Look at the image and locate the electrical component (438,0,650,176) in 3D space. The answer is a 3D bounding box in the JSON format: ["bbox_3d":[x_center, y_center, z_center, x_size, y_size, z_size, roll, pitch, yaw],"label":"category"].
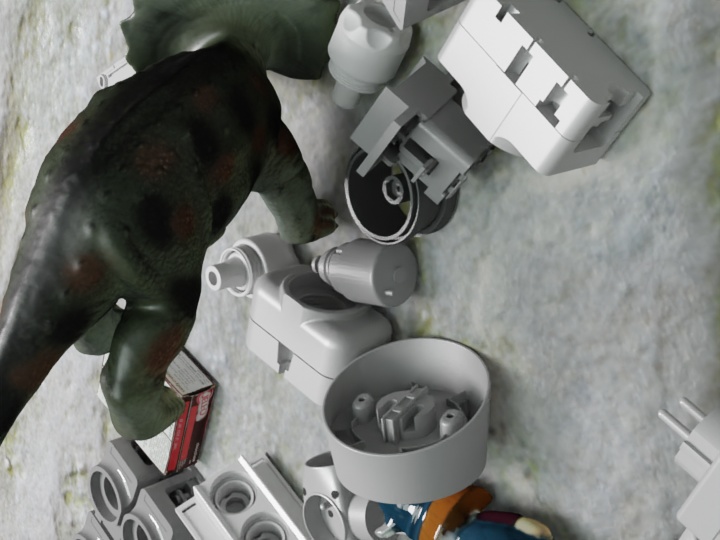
[{"bbox_3d":[0.088,-0.094,0.536,0.089,0.050,0.055,53,135,22],"label":"electrical component"}]

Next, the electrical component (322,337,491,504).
[{"bbox_3d":[0.028,0.089,0.629,0.099,0.099,0.064,16,120,44],"label":"electrical component"}]

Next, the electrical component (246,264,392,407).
[{"bbox_3d":[-0.027,0.038,0.703,0.095,0.054,0.059,34,126,36],"label":"electrical component"}]

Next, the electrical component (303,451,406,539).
[{"bbox_3d":[0.003,0.162,0.717,0.079,0.044,0.077,-8,96,48],"label":"electrical component"}]

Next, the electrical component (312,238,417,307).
[{"bbox_3d":[0.000,0.000,0.671,0.078,0.040,0.040,8,108,46],"label":"electrical component"}]

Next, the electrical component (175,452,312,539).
[{"bbox_3d":[-0.069,0.207,0.795,0.121,0.079,0.063,47,154,27],"label":"electrical component"}]

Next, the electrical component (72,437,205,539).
[{"bbox_3d":[-0.194,0.239,0.947,0.105,0.060,0.186,46,132,28],"label":"electrical component"}]

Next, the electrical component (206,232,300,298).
[{"bbox_3d":[-0.076,-0.001,0.737,0.043,0.062,0.043,18,115,43],"label":"electrical component"}]

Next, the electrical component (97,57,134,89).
[{"bbox_3d":[-0.133,-0.111,0.771,0.062,0.061,0.096,-15,99,50],"label":"electrical component"}]

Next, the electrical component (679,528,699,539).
[{"bbox_3d":[0.168,0.152,0.536,0.044,0.044,0.065,52,139,23],"label":"electrical component"}]

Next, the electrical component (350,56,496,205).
[{"bbox_3d":[0.038,-0.074,0.585,0.064,0.081,0.042,42,134,1],"label":"electrical component"}]

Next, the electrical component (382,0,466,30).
[{"bbox_3d":[-0.001,-0.228,0.547,0.186,0.060,0.105,61,171,14],"label":"electrical component"}]

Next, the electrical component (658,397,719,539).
[{"bbox_3d":[0.171,0.087,0.491,0.077,0.066,0.047,44,131,30],"label":"electrical component"}]

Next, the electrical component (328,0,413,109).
[{"bbox_3d":[0.001,-0.123,0.627,0.043,0.043,0.062,50,135,24],"label":"electrical component"}]
